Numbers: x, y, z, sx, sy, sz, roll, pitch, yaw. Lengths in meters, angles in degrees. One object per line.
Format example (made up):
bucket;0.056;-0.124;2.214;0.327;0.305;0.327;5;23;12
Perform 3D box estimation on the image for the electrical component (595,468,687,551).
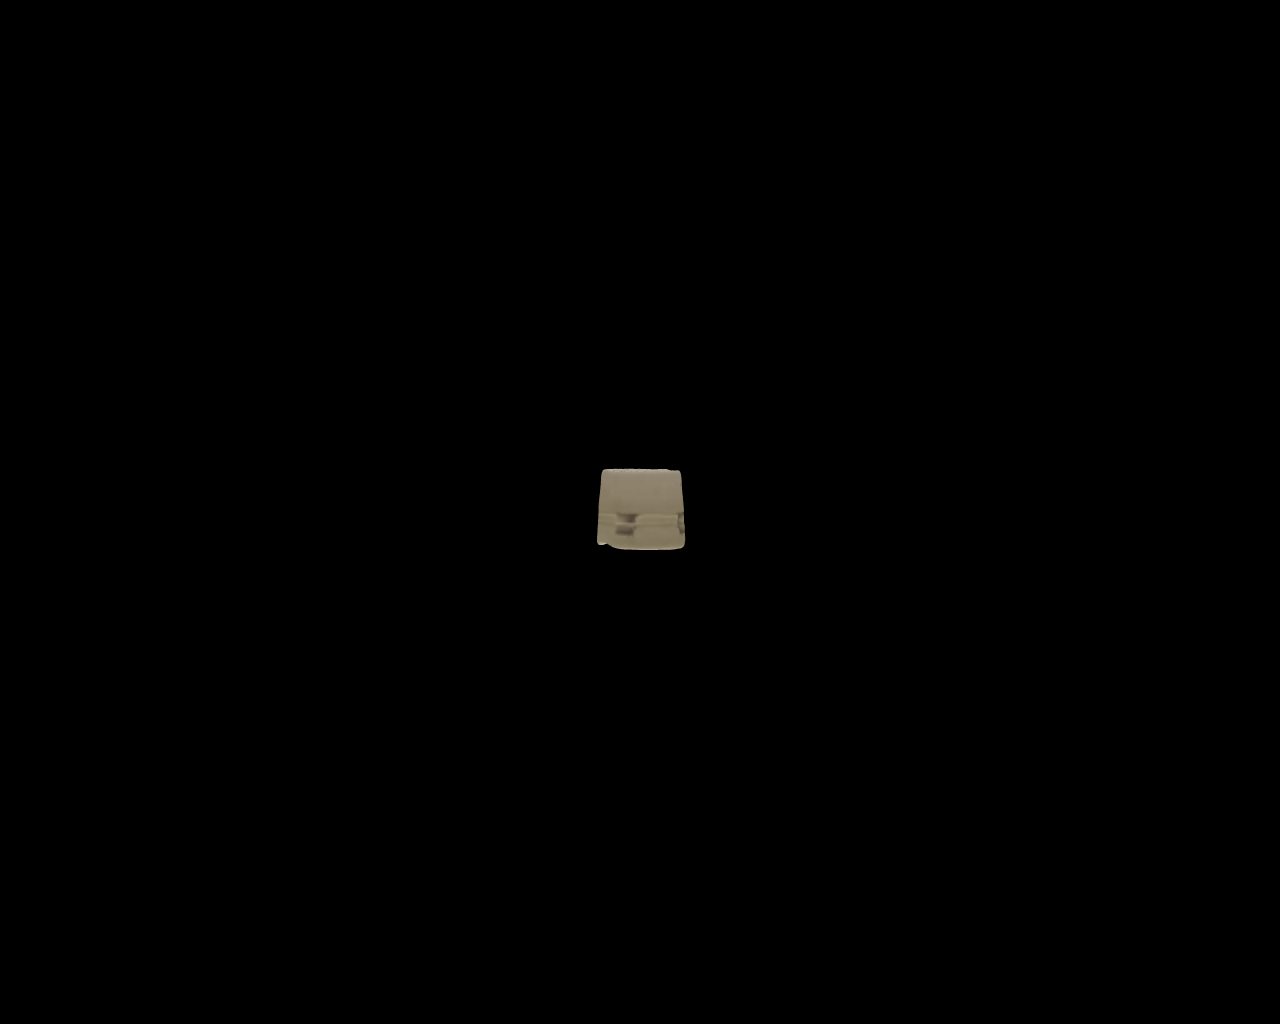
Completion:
electrical component;0.001;-0.003;0.650;0.055;0.047;0.055;0;4;0
